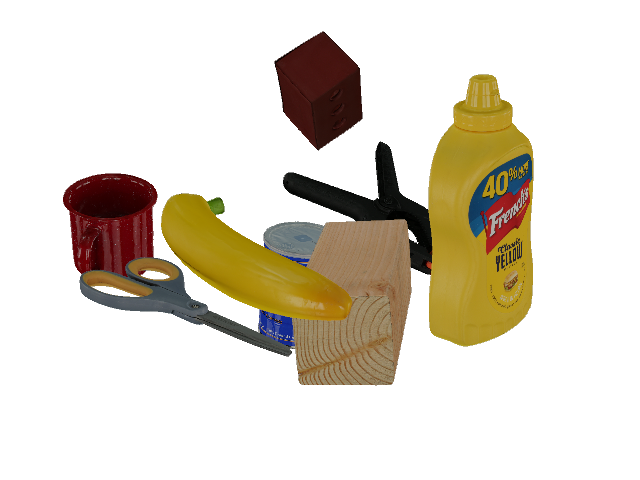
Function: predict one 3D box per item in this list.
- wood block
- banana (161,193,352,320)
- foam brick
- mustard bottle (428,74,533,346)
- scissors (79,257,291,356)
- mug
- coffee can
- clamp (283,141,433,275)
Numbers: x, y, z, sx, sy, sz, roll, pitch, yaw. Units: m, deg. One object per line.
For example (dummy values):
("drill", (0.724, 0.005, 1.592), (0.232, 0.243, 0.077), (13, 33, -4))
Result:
("wood block", (0.036, 0.055, 1.051), (0.091, 0.090, 0.206), (-1, 20, 10))
("banana", (-0.056, 0.004, 0.683), (0.069, 0.037, 0.198), (-12, 28, -26))
("foam brick", (0.000, -0.126, 0.901), (0.053, 0.051, 0.078), (-35, -24, -12))
("mustard bottle", (0.117, -0.026, 0.774), (0.096, 0.192, 0.058), (-25, 32, -39))
("scissors", (-0.102, 0.050, 0.885), (0.202, 0.016, 0.096), (13, 24, 16))
("mug", (-0.214, -0.005, 1.075), (0.093, 0.081, 0.117), (9, 33, 8))
("coffee can", (-0.029, 0.059, 1.422), (0.103, 0.140, 0.103), (4, 24, -2))
("clamp", (0.065, -0.034, 1.267), (0.164, 0.036, 0.210), (-16, 51, -29))
